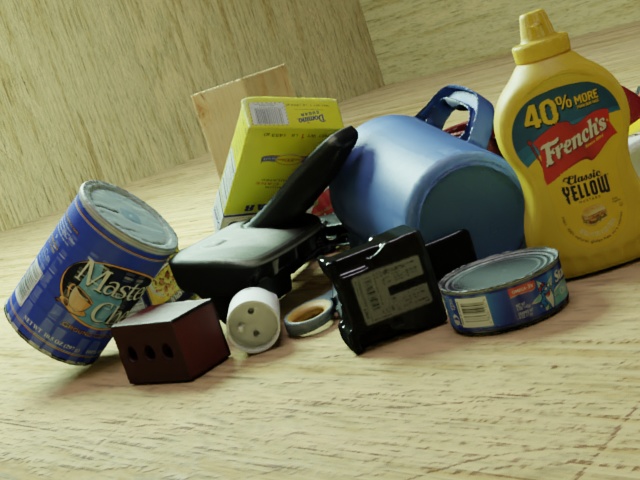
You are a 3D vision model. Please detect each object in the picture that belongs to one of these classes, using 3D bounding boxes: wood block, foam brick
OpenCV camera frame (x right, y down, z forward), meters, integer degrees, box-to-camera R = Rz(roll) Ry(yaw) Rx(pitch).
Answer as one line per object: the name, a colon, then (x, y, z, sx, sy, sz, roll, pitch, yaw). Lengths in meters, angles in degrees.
wood block: (-0.066, -0.098, 1.304, 0.091, 0.206, 0.090, -11, 12, 39)
foam brick: (-0.122, 0.083, 0.870, 0.078, 0.053, 0.051, -10, 13, 40)

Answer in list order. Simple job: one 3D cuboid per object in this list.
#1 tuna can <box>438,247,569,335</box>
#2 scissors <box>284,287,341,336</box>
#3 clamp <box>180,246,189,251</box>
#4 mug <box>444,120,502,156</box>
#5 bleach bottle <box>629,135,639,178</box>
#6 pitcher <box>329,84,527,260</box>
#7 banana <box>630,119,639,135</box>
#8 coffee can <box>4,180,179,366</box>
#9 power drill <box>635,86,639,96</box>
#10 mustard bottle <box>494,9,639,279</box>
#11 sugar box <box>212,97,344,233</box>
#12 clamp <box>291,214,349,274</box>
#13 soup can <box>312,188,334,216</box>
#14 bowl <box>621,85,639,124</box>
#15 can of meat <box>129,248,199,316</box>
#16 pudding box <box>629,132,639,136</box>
tuna can: (0.128, 0.035, 0.741, 0.086, 0.034, 0.086, -18, 10, 3)
scissors: (0.004, 0.049, 0.934, 0.096, 0.016, 0.202, -20, 10, -9)
clamp: (-0.152, 0.028, 1.261, 0.210, 0.036, 0.164, -12, 12, 42)
mug: (0.188, -0.092, 1.179, 0.093, 0.081, 0.117, -21, 10, -16)
bleach bottle: (0.218, -0.050, 0.966, 0.102, 0.068, 0.251, -22, 8, -22)
pitcher: (0.099, -0.046, 0.931, 0.145, 0.149, 0.243, -17, 13, -8)
banana: (0.297, -0.097, 1.106, 0.197, 0.037, 0.070, -26, 37, -5)
coffee can: (-0.211, 0.031, 0.985, 0.140, 0.103, 0.102, -53, 1, 15)
power drill: (0.467, -0.180, 1.245, 0.188, 0.057, 0.184, -19, 13, 12)
mustard bottle: (0.179, -0.073, 0.776, 0.096, 0.191, 0.058, -17, 10, 5)
sugar box: (-0.044, -0.064, 1.036, 0.093, 0.048, 0.176, -1, -37, -17)
clamp: (-0.008, 0.001, 1.154, 0.120, 0.039, 0.172, -16, 6, -16)
soup can: (0.008, -0.063, 1.243, 0.068, 0.102, 0.068, -34, 10, 7)
bowl: (0.290, -0.133, 1.199, 0.162, 0.055, 0.162, -31, 12, 7)
can of meat: (-0.178, 0.041, 1.103, 0.058, 0.084, 0.102, -13, 12, 25)
pudding box: (0.310, -0.079, 1.022, 0.113, 0.039, 0.090, -21, 10, -15)
